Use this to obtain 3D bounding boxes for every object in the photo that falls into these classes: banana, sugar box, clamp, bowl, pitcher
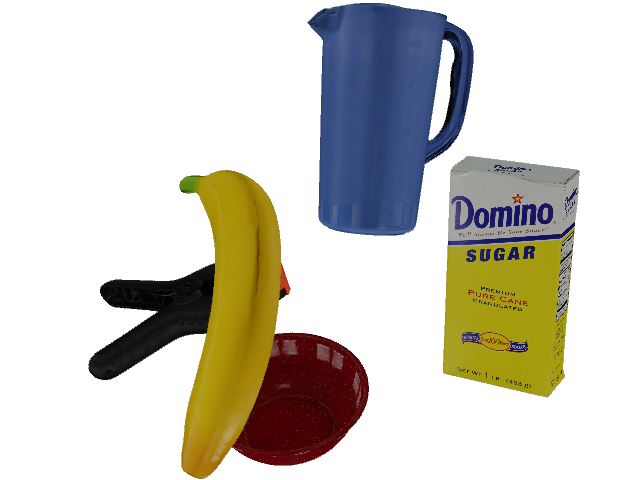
[{"bbox_3d":[-0.049,0.031,0.592,0.037,0.198,0.070,20,-42,-29],"label":"banana"},{"bbox_3d":[0.147,0.028,0.834,0.093,0.176,0.048,9,24,27],"label":"sugar box"},{"bbox_3d":[-0.111,0.059,0.869,0.171,0.039,0.120,-13,38,13],"label":"clamp"},{"bbox_3d":[-0.032,0.162,1.023,0.162,0.055,0.162,-4,37,3],"label":"bowl"},{"bbox_3d":[0.070,-0.131,1.156,0.149,0.243,0.144,8,9,25],"label":"pitcher"}]
